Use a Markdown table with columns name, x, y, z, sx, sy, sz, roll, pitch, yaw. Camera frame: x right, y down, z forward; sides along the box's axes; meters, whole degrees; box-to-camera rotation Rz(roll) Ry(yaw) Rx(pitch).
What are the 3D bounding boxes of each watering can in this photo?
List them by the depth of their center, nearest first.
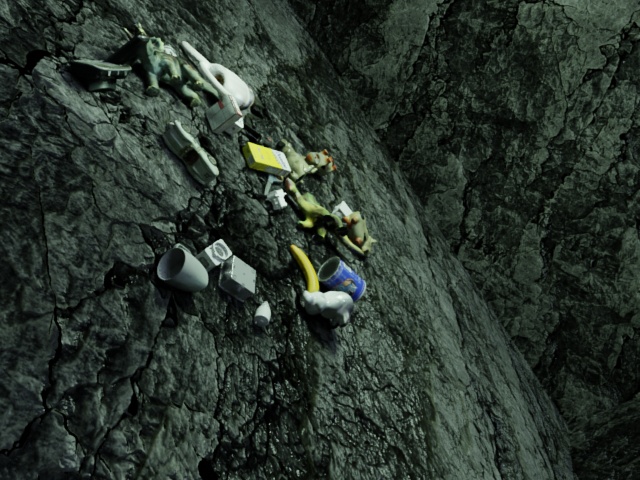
| name | x | y | z | sx | sy | sz | roll | pitch | yaw |
| --- | --- | --- | --- | --- | --- | --- | --- | --- | --- |
| watering can | -0.368 | -0.591 | 1.882 | 0.353 | 0.103 | 0.223 | 53 | 16 | 28 |

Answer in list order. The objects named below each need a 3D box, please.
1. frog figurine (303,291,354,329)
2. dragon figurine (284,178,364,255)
| name | x | y | z | sx | sy | sz | roll | pitch | yaw |
| --- | --- | --- | --- | --- | --- | --- | --- | --- | --- |
| frog figurine | 0.020 | 0.192 | 1.581 | 0.158 | 0.123 | 0.137 | 41 | -7 | -12 |
| dragon figurine | 0.006 | -0.098 | 1.951 | 0.405 | 0.121 | 0.248 | 37 | 22 | -38 |
